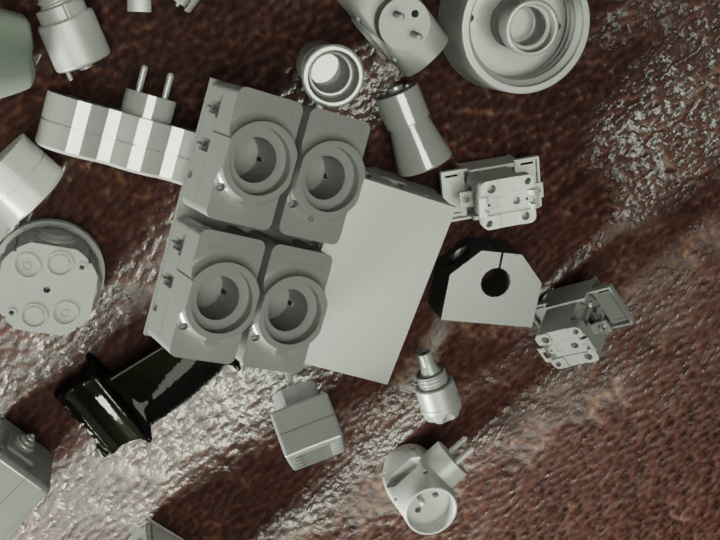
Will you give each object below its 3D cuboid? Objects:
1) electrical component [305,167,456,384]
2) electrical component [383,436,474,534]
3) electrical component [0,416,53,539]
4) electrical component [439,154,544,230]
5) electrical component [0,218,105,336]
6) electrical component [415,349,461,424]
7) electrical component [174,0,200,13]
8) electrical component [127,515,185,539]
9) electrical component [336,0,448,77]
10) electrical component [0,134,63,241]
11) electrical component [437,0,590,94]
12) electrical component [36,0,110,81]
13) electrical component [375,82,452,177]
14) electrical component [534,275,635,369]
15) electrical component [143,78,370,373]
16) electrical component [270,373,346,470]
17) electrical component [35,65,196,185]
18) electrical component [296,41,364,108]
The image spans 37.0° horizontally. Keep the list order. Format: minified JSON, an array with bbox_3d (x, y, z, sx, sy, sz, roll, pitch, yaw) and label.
[{"bbox_3d":[0.000,0.000,0.832,0.089,0.061,0.150,16,104,-18],"label":"electrical component"},{"bbox_3d":[0.063,0.170,0.897,0.079,0.077,0.043,-42,112,4],"label":"electrical component"},{"bbox_3d":[-0.277,0.165,0.827,0.096,0.061,0.061,-45,112,4],"label":"electrical component"},{"bbox_3d":[0.106,-0.060,0.835,0.081,0.063,0.042,-11,110,-9],"label":"electrical component"},{"bbox_3d":[-0.228,0.006,0.788,0.080,0.051,0.080,-4,110,-12],"label":"electrical component"},{"bbox_3d":[0.062,0.095,0.895,0.035,0.035,0.061,-20,109,-5],"label":"electrical component"},{"bbox_3d":[-0.118,-0.207,0.746,0.040,0.040,0.046,34,105,-21],"label":"electrical component"},{"bbox_3d":[-0.156,0.262,0.888,0.096,0.061,0.061,38,97,-22],"label":"electrical component"},{"bbox_3d":[0.027,-0.177,0.767,0.044,0.079,0.077,-43,112,5],"label":"electrical component"},{"bbox_3d":[-0.284,-0.047,0.756,0.138,0.052,0.073,-43,112,4],"label":"electrical component"},{"bbox_3d":[0.117,-0.182,0.796,0.108,0.060,0.108,-4,110,-11],"label":"electrical component"},{"bbox_3d":[-0.202,-0.172,0.738,0.040,0.040,0.078,-22,112,-5],"label":"electrical component"},{"bbox_3d":[0.038,-0.109,0.815,0.044,0.044,0.065,-25,108,-4],"label":"electrical component"},{"bbox_3d":[0.176,0.044,0.880,0.081,0.063,0.042,-18,118,40],"label":"electrical component"},{"bbox_3d":[-0.070,-0.027,0.754,0.105,0.060,0.186,12,98,-32],"label":"electrical component"},{"bbox_3d":[-0.047,0.113,0.860,0.047,0.083,0.075,-20,74,-5],"label":"electrical component"},{"bbox_3d":[-0.153,-0.107,0.765,0.138,0.052,0.073,14,97,-17],"label":"electrical component"},{"bbox_3d":[-0.025,-0.144,0.774,0.044,0.065,0.044,-4,110,-11],"label":"electrical component"}]
